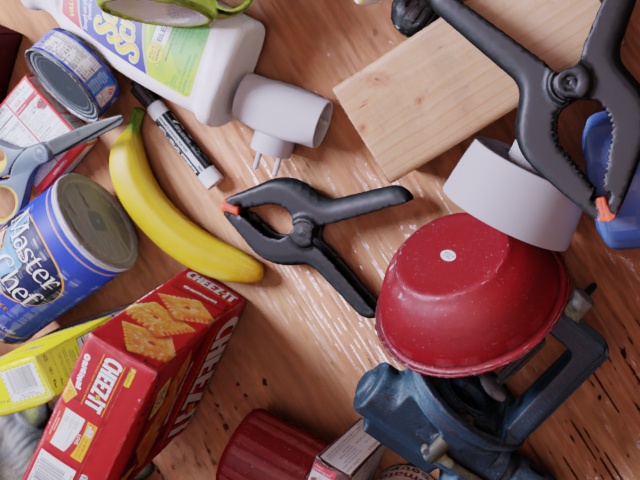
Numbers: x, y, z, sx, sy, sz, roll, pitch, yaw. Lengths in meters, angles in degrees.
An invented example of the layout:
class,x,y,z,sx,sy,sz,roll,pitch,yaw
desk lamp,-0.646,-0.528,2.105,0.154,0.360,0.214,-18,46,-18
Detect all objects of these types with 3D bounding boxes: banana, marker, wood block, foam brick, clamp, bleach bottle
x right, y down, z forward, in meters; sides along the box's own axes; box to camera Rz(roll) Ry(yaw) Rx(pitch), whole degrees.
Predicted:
class,x,y,z,sx,sy,sz,roll,pitch,yaw
banana,-0.134,-0.025,0.976,0.070,0.037,0.198,-39,88,21
marker,-0.132,-0.098,0.970,0.020,0.020,0.121,-39,88,20
wood block,0.127,-0.138,0.843,0.206,0.090,0.090,-31,91,20
foam brick,-0.323,-0.166,0.998,0.053,0.051,0.078,24,107,12
clamp,-0.006,0.001,0.941,0.172,0.039,0.120,10,98,20
clamp,0.186,-0.118,0.754,0.165,0.036,0.210,-22,86,21
bleach bottle,-0.178,-0.196,0.943,0.251,0.068,0.103,26,107,13

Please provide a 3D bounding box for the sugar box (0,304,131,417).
class,x,y,z,sx,sy,sz,roll,pitch,yaw
sugar box,-0.239,0.108,0.962,0.093,0.176,0.048,-18,98,19

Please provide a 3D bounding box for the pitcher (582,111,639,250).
class,x,y,z,sx,sy,sz,roll,pitch,yaw
pitcher,0.323,-0.072,0.785,0.243,0.149,0.145,-9,113,22

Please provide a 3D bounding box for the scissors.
class,x,y,z,sx,sy,sz,roll,pitch,yaw
scissors,-0.256,-0.061,0.984,0.202,0.016,0.096,-2,109,24

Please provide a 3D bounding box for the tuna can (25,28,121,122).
class,x,y,z,sx,sy,sz,roll,pitch,yaw
tuna can,-0.220,-0.147,0.953,0.086,0.086,0.033,38,70,7

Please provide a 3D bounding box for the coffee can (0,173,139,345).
class,x,y,z,sx,sy,sz,roll,pitch,yaw
coffee can,-0.253,0.019,0.987,0.140,0.102,0.103,-34,90,21

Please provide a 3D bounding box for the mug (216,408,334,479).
class,x,y,z,sx,sy,sz,roll,pitch,yaw
mug,-0.041,0.213,0.977,0.081,0.093,0.117,26,143,16

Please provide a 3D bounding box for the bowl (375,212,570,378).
class,x,y,z,sx,sy,sz,roll,pitch,yaw
bowl,0.111,0.029,0.844,0.162,0.162,0.055,-12,132,19

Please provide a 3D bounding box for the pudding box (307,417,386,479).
class,x,y,z,sx,sy,sz,roll,pitch,yaw
pudding box,0.017,0.216,0.938,0.039,0.113,0.090,24,107,15

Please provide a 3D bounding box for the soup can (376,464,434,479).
class,x,y,z,sx,sy,sz,roll,pitch,yaw
soup can,0.066,0.246,0.934,0.069,0.102,0.068,4,102,17

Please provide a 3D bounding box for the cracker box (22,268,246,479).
class,x,y,z,sx,sy,sz,roll,pitch,yaw
cracker box,-0.154,0.130,0.920,0.072,0.213,0.164,30,108,8

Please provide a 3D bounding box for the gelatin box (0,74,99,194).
class,x,y,z,sx,sy,sz,roll,pitch,yaw
gelatin box,-0.264,-0.101,1.006,0.073,0.030,0.089,-43,87,22

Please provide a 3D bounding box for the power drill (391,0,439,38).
class,x,y,z,sx,sy,sz,roll,pitch,yaw
power drill,0.063,-0.282,0.853,0.187,0.057,0.184,37,106,4
